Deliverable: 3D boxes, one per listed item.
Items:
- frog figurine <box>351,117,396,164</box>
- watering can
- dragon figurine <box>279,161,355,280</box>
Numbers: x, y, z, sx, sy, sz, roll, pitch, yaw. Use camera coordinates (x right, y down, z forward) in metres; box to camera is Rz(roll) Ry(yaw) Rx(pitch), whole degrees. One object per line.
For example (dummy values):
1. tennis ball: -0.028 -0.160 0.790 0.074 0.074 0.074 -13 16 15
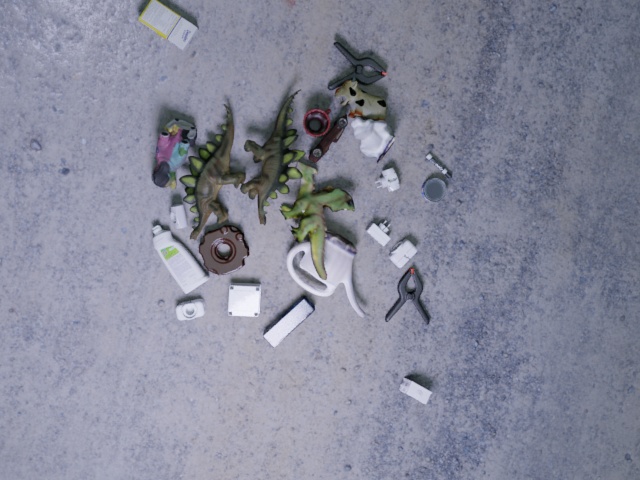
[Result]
1. frog figurine: 0.176 -0.362 1.791 0.125 0.160 0.134 -48 -6 -44
2. watering can: 0.055 0.104 1.804 0.347 0.224 0.104 32 -1 -5
3. dragon figurine: 0.005 -0.088 1.751 0.243 0.415 0.120 -31 -17 -3
